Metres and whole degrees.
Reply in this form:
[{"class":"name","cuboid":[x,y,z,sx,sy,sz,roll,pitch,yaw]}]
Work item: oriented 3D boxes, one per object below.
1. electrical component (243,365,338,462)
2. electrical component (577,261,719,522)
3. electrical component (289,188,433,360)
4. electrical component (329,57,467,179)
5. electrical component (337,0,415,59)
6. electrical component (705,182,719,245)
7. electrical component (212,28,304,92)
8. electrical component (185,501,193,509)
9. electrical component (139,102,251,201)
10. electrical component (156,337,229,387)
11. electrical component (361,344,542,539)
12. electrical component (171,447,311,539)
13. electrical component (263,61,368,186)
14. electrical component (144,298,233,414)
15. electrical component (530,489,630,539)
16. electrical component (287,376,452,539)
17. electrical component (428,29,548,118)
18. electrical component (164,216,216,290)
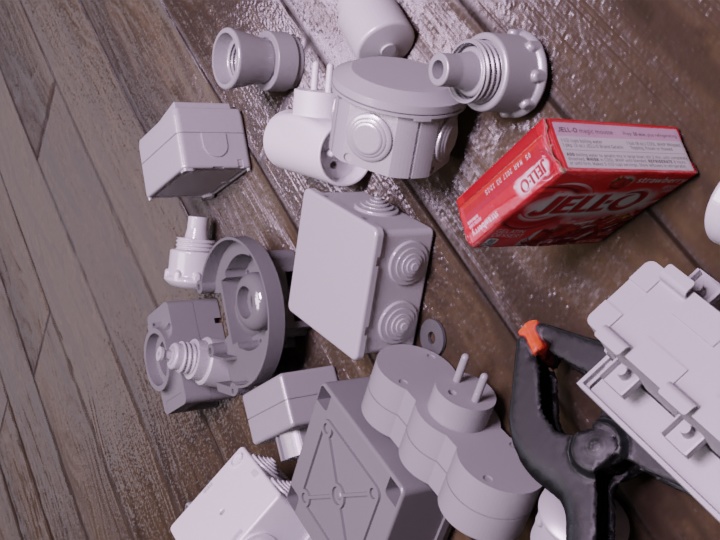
[{"class":"electrical component","cuboid":[-0.044,0.117,0.786,0.066,0.047,0.076,-33,67,53]},{"class":"electrical component","cuboid":[0.155,0.054,0.453,0.079,0.063,0.121,-43,47,0]},{"class":"electrical component","cuboid":[0.000,0.000,0.704,0.100,0.048,0.099,33,120,50]},{"class":"electrical component","cuboid":[0.021,-0.092,0.637,0.080,0.080,0.051,43,133,46]},{"class":"electrical component","cuboid":[0.005,-0.164,0.688,0.040,0.040,0.078,-56,49,43]},{"class":"electrical component","cuboid":[0.177,-0.017,0.440,0.055,0.045,0.045,45,129,44]},{"class":"electrical component","cuboid":[-0.075,-0.155,0.795,0.045,0.055,0.045,9,101,56]},{"class":"electrical component","cuboid":[-0.103,0.256,0.879,0.109,0.056,0.108,34,121,50]},{"class":"electrical component","cuboid":[-0.142,-0.097,0.894,0.096,0.062,0.061,-25,73,54]},{"class":"electrical component","cuboid":[-0.129,0.075,0.885,0.040,0.078,0.040,-30,54,52]},{"class":"electrical component","cuboid":[0.056,0.084,0.625,0.138,0.052,0.073,47,130,43]},{"class":"electrical component","cuboid":[-0.086,0.188,0.788,0.099,0.048,0.100,-49,30,-5]},{"class":"electrical component","cuboid":[-0.028,-0.103,0.739,0.077,0.044,0.079,23,111,54]},{"class":"electrical component","cuboid":[-0.151,0.075,0.931,0.050,0.056,0.089,-33,66,53]},{"class":"electrical component","cuboid":[0.110,0.144,0.561,0.048,0.048,0.062,51,140,41]},{"class":"electrical component","cuboid":[0.009,0.142,0.699,0.108,0.056,0.108,48,132,43]},{"class":"electrical component","cuboid":[0.067,-0.107,0.581,0.048,0.062,0.048,9,101,56]},{"class":"electrical component","cuboid":[-0.141,-0.015,0.920,0.048,0.048,0.062,9,93,56]}]
